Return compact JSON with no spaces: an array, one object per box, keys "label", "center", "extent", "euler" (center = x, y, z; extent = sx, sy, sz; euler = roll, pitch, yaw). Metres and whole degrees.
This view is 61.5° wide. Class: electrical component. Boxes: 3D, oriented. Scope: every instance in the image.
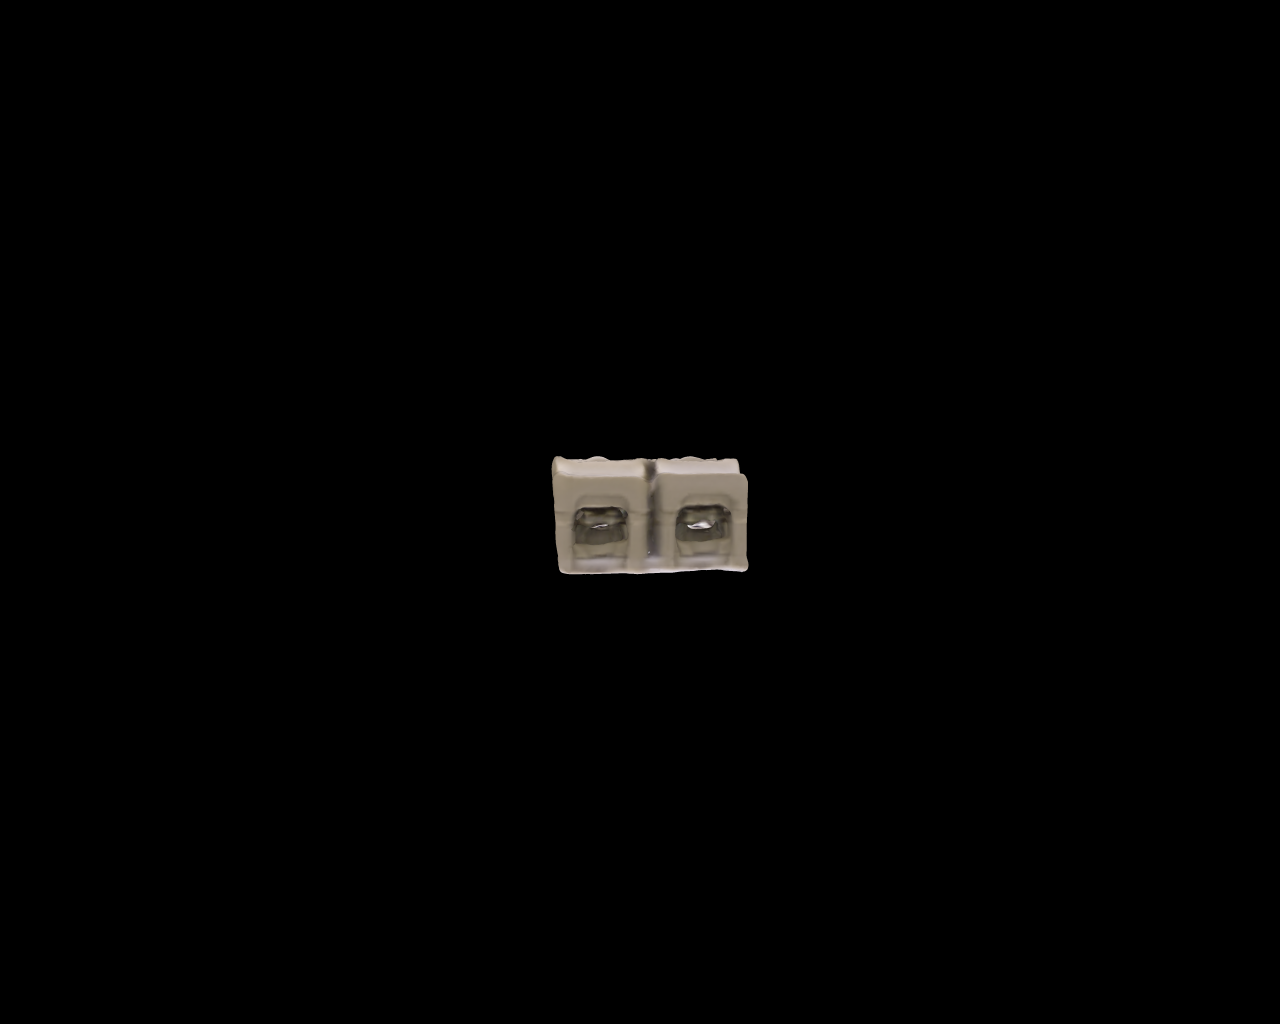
[{"label":"electrical component","center":[0.001,-0.003,0.650],"extent":[0.105,0.060,0.186],"euler":[0,2,-4]}]
